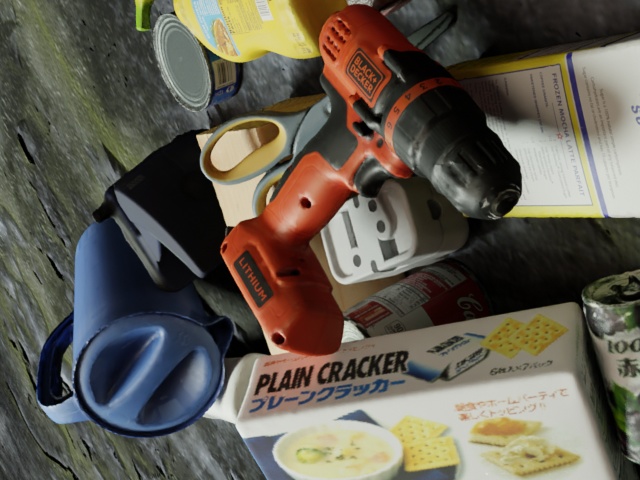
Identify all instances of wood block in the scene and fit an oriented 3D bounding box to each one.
[{"bbox_3d":[-0.005,0.001,0.812,0.091,0.090,0.206,3,115,56],"label":"wood block"}]

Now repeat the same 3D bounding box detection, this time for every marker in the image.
[{"bbox_3d":[-0.120,0.087,1.125,0.121,0.020,0.020,45,145,29],"label":"marker"}]

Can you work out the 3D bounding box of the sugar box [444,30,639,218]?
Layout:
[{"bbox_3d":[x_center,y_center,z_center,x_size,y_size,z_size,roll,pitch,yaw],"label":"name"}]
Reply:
[{"bbox_3d":[0.140,-0.061,0.584,0.177,0.048,0.093,2,112,53],"label":"sugar box"}]

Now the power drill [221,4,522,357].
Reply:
[{"bbox_3d":[0.023,-0.023,0.629,0.188,0.057,0.184,-57,42,24],"label":"power drill"}]

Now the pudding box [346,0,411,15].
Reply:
[{"bbox_3d":[0.042,-0.193,0.638,0.114,0.039,0.090,-24,90,59],"label":"pudding box"}]

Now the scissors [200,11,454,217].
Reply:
[{"bbox_3d":[0.013,-0.068,0.704,0.202,0.016,0.096,-19,104,23],"label":"scissors"}]

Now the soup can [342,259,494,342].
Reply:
[{"bbox_3d":[0.062,0.063,0.744,0.069,0.102,0.068,37,140,38],"label":"soup can"}]

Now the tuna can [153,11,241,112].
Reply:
[{"bbox_3d":[-0.104,-0.154,0.900,0.086,0.033,0.086,37,141,38],"label":"tuna can"}]

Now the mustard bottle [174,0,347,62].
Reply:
[{"bbox_3d":[-0.055,-0.179,0.780,0.192,0.058,0.096,9,121,54],"label":"mustard bottle"}]

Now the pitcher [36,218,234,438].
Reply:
[{"bbox_3d":[-0.185,0.072,1.024,0.243,0.149,0.145,-119,45,-59],"label":"pitcher"}]

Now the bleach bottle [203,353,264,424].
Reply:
[{"bbox_3d":[-0.096,0.151,1.065,0.251,0.102,0.068,-7,63,59],"label":"bleach bottle"}]

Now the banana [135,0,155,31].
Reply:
[{"bbox_3d":[-0.110,-0.244,0.831,0.198,0.037,0.069,-42,67,55],"label":"banana"}]
